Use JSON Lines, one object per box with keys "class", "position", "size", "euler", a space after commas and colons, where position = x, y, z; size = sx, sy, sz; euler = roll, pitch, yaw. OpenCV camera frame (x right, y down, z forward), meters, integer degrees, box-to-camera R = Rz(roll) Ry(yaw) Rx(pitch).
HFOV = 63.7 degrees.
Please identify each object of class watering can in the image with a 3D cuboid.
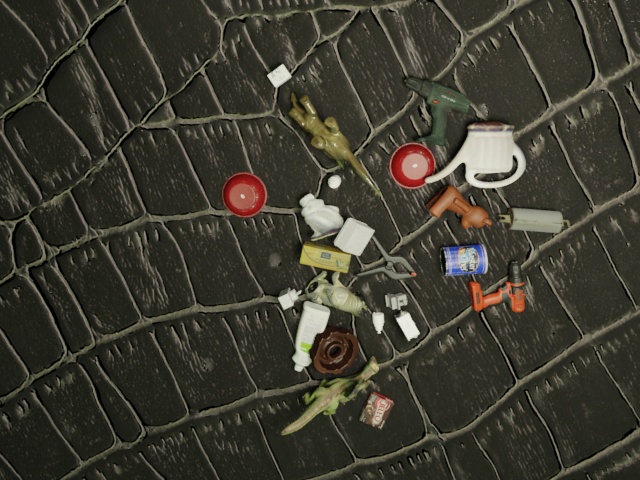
{"class": "watering can", "position": [0.523, -0.285, 1.720], "size": [0.348, 0.105, 0.223], "euler": [-1, 98, -6]}

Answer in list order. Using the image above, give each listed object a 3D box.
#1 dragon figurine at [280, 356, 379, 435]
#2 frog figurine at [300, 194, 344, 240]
{"class": "dragon figurine", "position": [0.061, 0.528, 1.763], "size": [0.123, 0.416, 0.238], "euler": [53, 136, 7]}
{"class": "frog figurine", "position": [0.005, -0.089, 1.766], "size": [0.138, 0.122, 0.159], "euler": [-18, 90, -29]}
